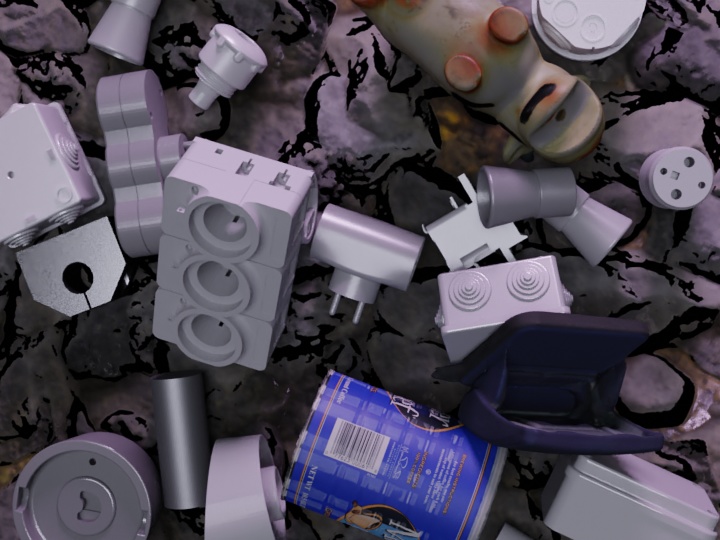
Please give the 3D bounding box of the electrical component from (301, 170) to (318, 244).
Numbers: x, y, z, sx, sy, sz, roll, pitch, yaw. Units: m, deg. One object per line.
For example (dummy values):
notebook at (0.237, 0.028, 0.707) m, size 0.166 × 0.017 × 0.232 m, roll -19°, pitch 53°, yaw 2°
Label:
electrical component at (-0.060, -0.049, 0.805) m, size 0.047 × 0.055 × 0.055 m, roll 5°, pitch 95°, yaw 9°

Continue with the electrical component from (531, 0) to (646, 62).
electrical component at (0.164, -0.192, 0.769) m, size 0.080 × 0.051 × 0.080 m, roll 1°, pitch 95°, yaw 6°

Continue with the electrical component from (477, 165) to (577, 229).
electrical component at (0.118, -0.053, 0.750) m, size 0.065 × 0.044 × 0.044 m, roll -4°, pitch 94°, yaw -6°

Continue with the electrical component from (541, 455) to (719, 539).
electrical component at (0.194, 0.171, 0.781) m, size 0.113 × 0.078 × 0.057 m, roll 24°, pitch 100°, yaw 4°

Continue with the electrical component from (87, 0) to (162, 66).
electrical component at (-0.174, -0.193, 0.813) m, size 0.044 × 0.044 × 0.065 m, roll 22°, pitch 92°, yaw 4°

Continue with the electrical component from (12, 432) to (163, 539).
electrical component at (-0.206, 0.178, 0.835) m, size 0.108 × 0.060 × 0.108 m, roll 1°, pitch 95°, yaw 6°

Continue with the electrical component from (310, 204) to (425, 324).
electrical component at (0.000, 0.000, 0.806) m, size 0.077 × 0.044 × 0.079 m, roll 20°, pitch 96°, yaw 5°

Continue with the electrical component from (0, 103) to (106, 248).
electrical component at (-0.259, -0.073, 0.828) m, size 0.100 × 0.048 × 0.099 m, roll -25°, pitch 91°, yaw 8°

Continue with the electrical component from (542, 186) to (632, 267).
electrical component at (0.160, -0.039, 0.787) m, size 0.065 × 0.044 × 0.044 m, roll 40°, pitch 98°, yaw 7°

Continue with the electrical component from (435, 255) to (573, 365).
electrical component at (0.104, 0.033, 0.771) m, size 0.100 × 0.099 × 0.048 m, roll -10°, pitch 63°, yaw 7°

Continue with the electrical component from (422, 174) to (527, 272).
electrical component at (0.085, -0.029, 0.796) m, size 0.064 × 0.042 × 0.081 m, roll -30°, pitch 90°, yaw 7°

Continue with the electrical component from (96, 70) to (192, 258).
electrical component at (-0.148, -0.082, 0.812) m, size 0.074 × 0.052 × 0.138 m, roll -8°, pitch 94°, yaw 7°

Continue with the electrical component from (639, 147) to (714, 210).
electrical component at (0.226, -0.065, 0.770) m, size 0.045 × 0.055 × 0.045 m, roll 1°, pitch 95°, yaw 6°

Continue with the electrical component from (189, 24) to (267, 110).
electrical component at (-0.104, -0.149, 0.807) m, size 0.048 × 0.048 × 0.062 m, roll 41°, pitch 104°, yaw 2°

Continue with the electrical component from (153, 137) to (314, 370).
electrical component at (-0.094, -0.006, 0.772) m, size 0.089 × 0.061 × 0.150 m, roll 17°, pitch 129°, yaw 5°

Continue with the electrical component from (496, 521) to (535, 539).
electrical component at (0.121, 0.218, 0.813) m, size 0.046 × 0.040 × 0.040 m, roll 33°, pitch 97°, yaw 9°

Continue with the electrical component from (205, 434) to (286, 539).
electrical component at (-0.090, 0.174, 0.805) m, size 0.064 × 0.099 × 0.099 m, roll -12°, pitch 93°, yaw 1°
